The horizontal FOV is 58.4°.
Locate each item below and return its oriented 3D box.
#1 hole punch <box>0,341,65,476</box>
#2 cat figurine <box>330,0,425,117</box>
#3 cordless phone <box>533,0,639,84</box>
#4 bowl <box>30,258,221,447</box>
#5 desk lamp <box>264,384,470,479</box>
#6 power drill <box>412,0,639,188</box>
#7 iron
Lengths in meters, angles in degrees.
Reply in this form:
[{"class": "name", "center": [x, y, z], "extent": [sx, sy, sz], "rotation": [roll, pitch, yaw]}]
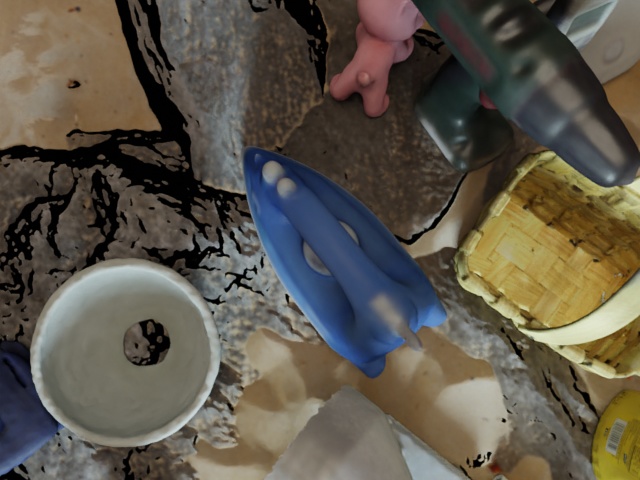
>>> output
[{"class": "hole punch", "center": [-0.302, 0.158, 0.522], "extent": [0.101, 0.091, 0.108], "rotation": [-39, 87, -3]}, {"class": "cat figurine", "center": [0.058, -0.196, 0.540], "extent": [0.067, 0.117, 0.128], "rotation": [21, 86, 1]}, {"class": "cordless phone", "center": [0.249, -0.197, 0.509], "extent": [0.147, 0.185, 0.094], "rotation": [-27, 86, -2]}, {"class": "bowl", "center": [-0.171, 0.101, 0.537], "extent": [0.167, 0.074, 0.167], "rotation": [0, 86, -1]}, {"class": "desk lamp", "center": [0.054, 0.209, 0.462], "extent": [0.203, 0.213, 0.118], "rotation": [37, 86, 2]}, {"class": "power drill", "center": [0.151, -0.127, 0.491], "extent": [0.075, 0.208, 0.229], "rotation": [-36, 87, -3]}, {"class": "iron", "center": [0.005, 0.002, 0.513], "extent": [0.118, 0.141, 0.258], "rotation": [-40, 87, -3]}]
